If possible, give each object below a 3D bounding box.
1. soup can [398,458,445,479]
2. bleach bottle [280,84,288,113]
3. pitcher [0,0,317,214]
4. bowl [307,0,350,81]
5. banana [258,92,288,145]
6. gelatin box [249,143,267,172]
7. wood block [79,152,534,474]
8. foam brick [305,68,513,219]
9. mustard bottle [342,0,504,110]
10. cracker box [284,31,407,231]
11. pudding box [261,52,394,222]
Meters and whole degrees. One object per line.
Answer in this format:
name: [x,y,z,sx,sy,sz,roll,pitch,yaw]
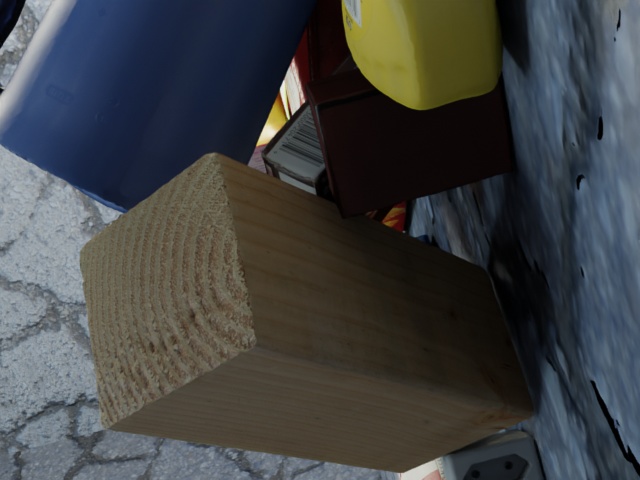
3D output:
soup can: [0.090,0.169,0.697,0.102,0.068,0.068,-105,2,-54]
bleach bottle: [0.014,-0.103,1.069,0.251,0.068,0.102,-112,10,-60]
pitcher: [-0.073,-0.135,0.551,0.145,0.149,0.243,28,93,57]
bowl: [0.021,-0.103,0.657,0.162,0.055,0.162,-2,-91,-89]
banana: [-0.045,-0.105,0.893,0.198,0.037,0.069,-108,4,-53]
gelatin box: [-0.047,-0.036,0.783,0.073,0.089,0.030,82,171,-60]
wood block: [0.001,0.045,0.501,0.205,0.091,0.090,21,-134,-47]
foam brick: [0.038,-0.050,0.463,0.053,0.078,0.051,-106,1,-71]
mustard bottle: [0.025,-0.147,0.368,0.096,0.058,0.191,-107,3,-50]
cracker box: [0.020,-0.088,0.849,0.214,0.072,0.164,86,169,-75]
pudding box: [0.022,-0.049,0.554,0.039,0.113,0.090,30,156,26]
